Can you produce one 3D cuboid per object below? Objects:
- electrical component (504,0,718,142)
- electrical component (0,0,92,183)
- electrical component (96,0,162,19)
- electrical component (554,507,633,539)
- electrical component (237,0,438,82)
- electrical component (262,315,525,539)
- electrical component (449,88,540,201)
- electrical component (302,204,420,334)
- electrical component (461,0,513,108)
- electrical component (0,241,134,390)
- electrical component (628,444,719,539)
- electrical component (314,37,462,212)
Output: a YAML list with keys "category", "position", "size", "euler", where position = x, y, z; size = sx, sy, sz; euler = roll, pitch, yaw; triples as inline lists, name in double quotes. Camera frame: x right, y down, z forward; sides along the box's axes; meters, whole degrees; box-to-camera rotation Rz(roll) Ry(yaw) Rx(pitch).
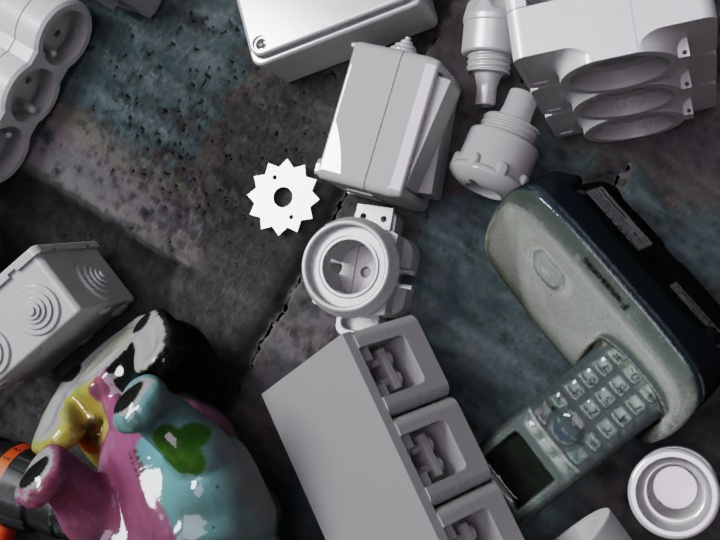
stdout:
- category: "electrical component"
  position: [0.131, -0.114, 0.546]
  size: [0.089, 0.150, 0.061]
  euler: [-9, 80, 17]
- category: "electrical component"
  position: [-0.245, -0.132, 0.719]
  size: [0.074, 0.052, 0.138]
  euler: [31, 93, 18]
- category: "electrical component"
  position: [-0.174, -0.210, 0.700]
  size: [0.096, 0.062, 0.061]
  euler: [30, 94, 18]
- category: "electrical component"
  position: [0.108, 0.180, 0.549]
  size: [0.108, 0.108, 0.060]
  euler: [-43, 80, 9]
- category: "electrical component"
  position: [-0.021, -0.185, 0.651]
  size: [0.109, 0.056, 0.108]
  euler: [-18, 79, 15]
- category: "electrical component"
  position: [0.021, 0.112, 0.592]
  size: [0.089, 0.062, 0.150]
  euler: [-39, 71, 45]
- category: "electrical component"
  position: [0.082, -0.073, 0.614]
  size: [0.048, 0.048, 0.062]
  euler: [21, 84, 19]
- category: "electrical component"
  position: [0.000, 0.000, 0.625]
  size: [0.058, 0.057, 0.078]
  euler: [9, 87, 18]
- category: "electrical component"
  position: [0.076, -0.126, 0.626]
  size: [0.035, 0.035, 0.061]
  euler: [5, 88, 18]
- category: "electrical component"
  position: [-0.197, 0.029, 0.662]
  size: [0.100, 0.100, 0.048]
  euler: [-39, 86, 10]
- category: "electrical component"
  position: [0.165, 0.114, 0.562]
  size: [0.045, 0.055, 0.045]
  euler: [-2, 84, 17]
- category: "electrical component"
  position: [0.023, -0.087, 0.624]
  size: [0.061, 0.062, 0.096]
  euler: [16, 89, 19]
